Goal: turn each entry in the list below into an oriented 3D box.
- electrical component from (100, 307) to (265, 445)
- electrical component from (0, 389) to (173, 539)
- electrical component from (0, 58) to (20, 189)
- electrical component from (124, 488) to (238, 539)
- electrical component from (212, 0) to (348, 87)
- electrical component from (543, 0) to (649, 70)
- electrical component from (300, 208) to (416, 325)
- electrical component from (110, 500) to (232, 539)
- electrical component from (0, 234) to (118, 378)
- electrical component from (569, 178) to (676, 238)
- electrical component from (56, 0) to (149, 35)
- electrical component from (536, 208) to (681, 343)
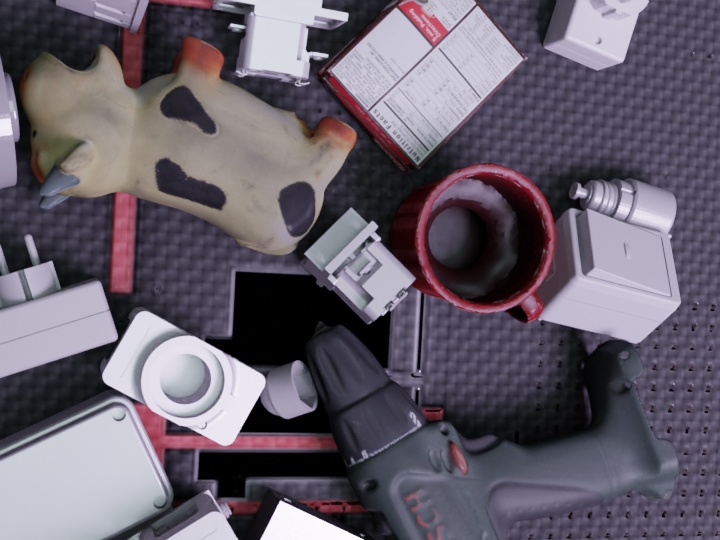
[{"bbox_3d":[-0.111,0.065,0.668,0.089,0.056,0.050,31,83,-14],"label":"electrical component"},{"bbox_3d":[-0.179,0.129,0.651,0.113,0.057,0.078,-25,98,-14],"label":"electrical component"},{"bbox_3d":[-0.230,-0.090,0.612,0.064,0.099,0.099,-10,94,-21],"label":"electrical component"},{"bbox_3d":[-0.085,0.240,0.627,0.105,0.060,0.186,-30,99,-13],"label":"electrical component"},{"bbox_3d":[-0.053,-0.152,0.686,0.081,0.042,0.063,7,91,-15],"label":"electrical component"},{"bbox_3d":[0.172,-0.187,0.729,0.047,0.076,0.083,19,86,-15],"label":"electrical component"},{"bbox_3d":[0.000,0.000,0.682,0.064,0.081,0.042,44,82,1],"label":"electrical component"},{"bbox_3d":[-0.118,0.169,0.676,0.081,0.043,0.043,-28,99,-13],"label":"electrical component"},{"bbox_3d":[-0.198,0.017,0.647,0.083,0.047,0.075,-18,96,-14],"label":"electrical component"},{"bbox_3d":[0.184,-0.045,0.755,0.078,0.040,0.040,15,87,-16],"label":"electrical component"},{"bbox_3d":[-0.131,-0.205,0.587,0.060,0.186,0.105,16,87,-15],"label":"electrical component"},{"bbox_3d":[0.174,0.004,0.731,0.096,0.061,0.061,14,52,-15],"label":"electrical component"}]
